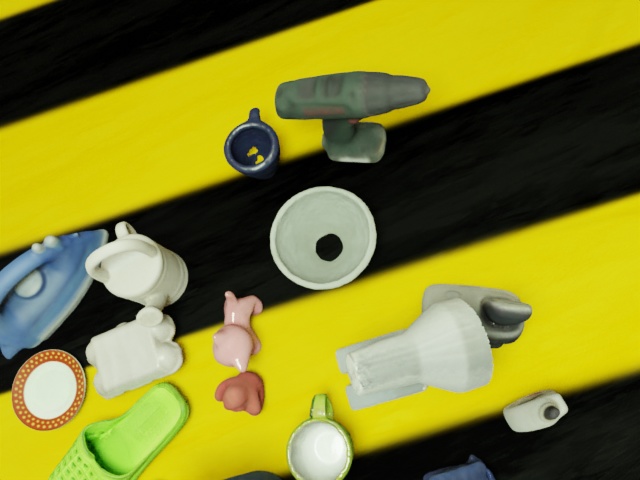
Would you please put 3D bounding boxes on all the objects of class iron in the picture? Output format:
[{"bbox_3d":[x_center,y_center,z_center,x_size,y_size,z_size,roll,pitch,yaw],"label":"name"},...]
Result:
[{"bbox_3d":[-0.469,0.064,0.934,0.118,0.141,0.258,38,84,16],"label":"iron"}]

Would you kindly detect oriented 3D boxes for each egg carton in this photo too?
[{"bbox_3d":[-0.295,0.183,0.916,0.150,0.069,0.107,-23,73,2],"label":"egg carton"}]

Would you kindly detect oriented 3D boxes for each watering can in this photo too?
[{"bbox_3d":[-0.280,0.048,0.884,0.172,0.194,0.101,42,85,16],"label":"watering can"}]

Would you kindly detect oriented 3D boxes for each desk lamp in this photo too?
[{"bbox_3d":[0.119,0.168,0.785,0.203,0.214,0.118,-18,73,3],"label":"desk lamp"}]

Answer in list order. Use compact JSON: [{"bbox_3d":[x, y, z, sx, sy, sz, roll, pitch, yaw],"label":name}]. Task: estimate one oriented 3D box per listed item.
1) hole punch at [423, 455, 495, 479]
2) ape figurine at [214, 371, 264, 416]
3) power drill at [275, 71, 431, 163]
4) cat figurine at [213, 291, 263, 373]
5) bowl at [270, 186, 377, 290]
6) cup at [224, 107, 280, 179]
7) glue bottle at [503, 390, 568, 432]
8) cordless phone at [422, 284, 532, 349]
[{"bbox_3d":[0.199,0.363,0.787,0.101,0.091,0.108,-16,74,4],"label":"hole punch"},{"bbox_3d":[-0.122,0.236,0.865,0.077,0.092,0.076,40,84,16],"label":"ape figurine"},{"bbox_3d":[0.053,-0.194,0.892,0.229,0.208,0.075,3,76,9],"label":"power drill"},{"bbox_3d":[-0.132,0.141,0.878,0.067,0.118,0.128,-5,75,7],"label":"cat figurine"},{"bbox_3d":[0.008,0.003,0.916,0.167,0.075,0.167,-2,75,8],"label":"bowl"},{"bbox_3d":[-0.105,-0.153,0.963,0.091,0.095,0.118,-1,75,8],"label":"cup"},{"bbox_3d":[0.295,0.229,0.765,0.078,0.173,0.037,-29,73,0],"label":"glue bottle"},{"bbox_3d":[0.218,0.097,0.804,0.147,0.185,0.094,2,76,9],"label":"cordless phone"}]
